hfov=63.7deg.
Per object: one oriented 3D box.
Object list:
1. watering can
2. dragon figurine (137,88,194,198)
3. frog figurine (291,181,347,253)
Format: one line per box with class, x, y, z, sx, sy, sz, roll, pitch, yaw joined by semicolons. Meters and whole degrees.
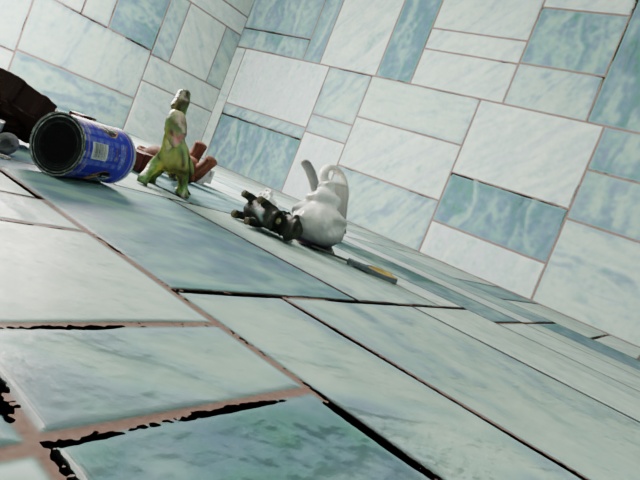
watering can;0.013;-0.120;1.533;0.104;0.225;0.347;2;-2;24
dragon figurine;-0.336;-0.235;1.225;0.122;0.241;0.414;16;8;-16
frog figurine;0.004;-0.060;1.201;0.138;0.159;0.122;23;5;27
